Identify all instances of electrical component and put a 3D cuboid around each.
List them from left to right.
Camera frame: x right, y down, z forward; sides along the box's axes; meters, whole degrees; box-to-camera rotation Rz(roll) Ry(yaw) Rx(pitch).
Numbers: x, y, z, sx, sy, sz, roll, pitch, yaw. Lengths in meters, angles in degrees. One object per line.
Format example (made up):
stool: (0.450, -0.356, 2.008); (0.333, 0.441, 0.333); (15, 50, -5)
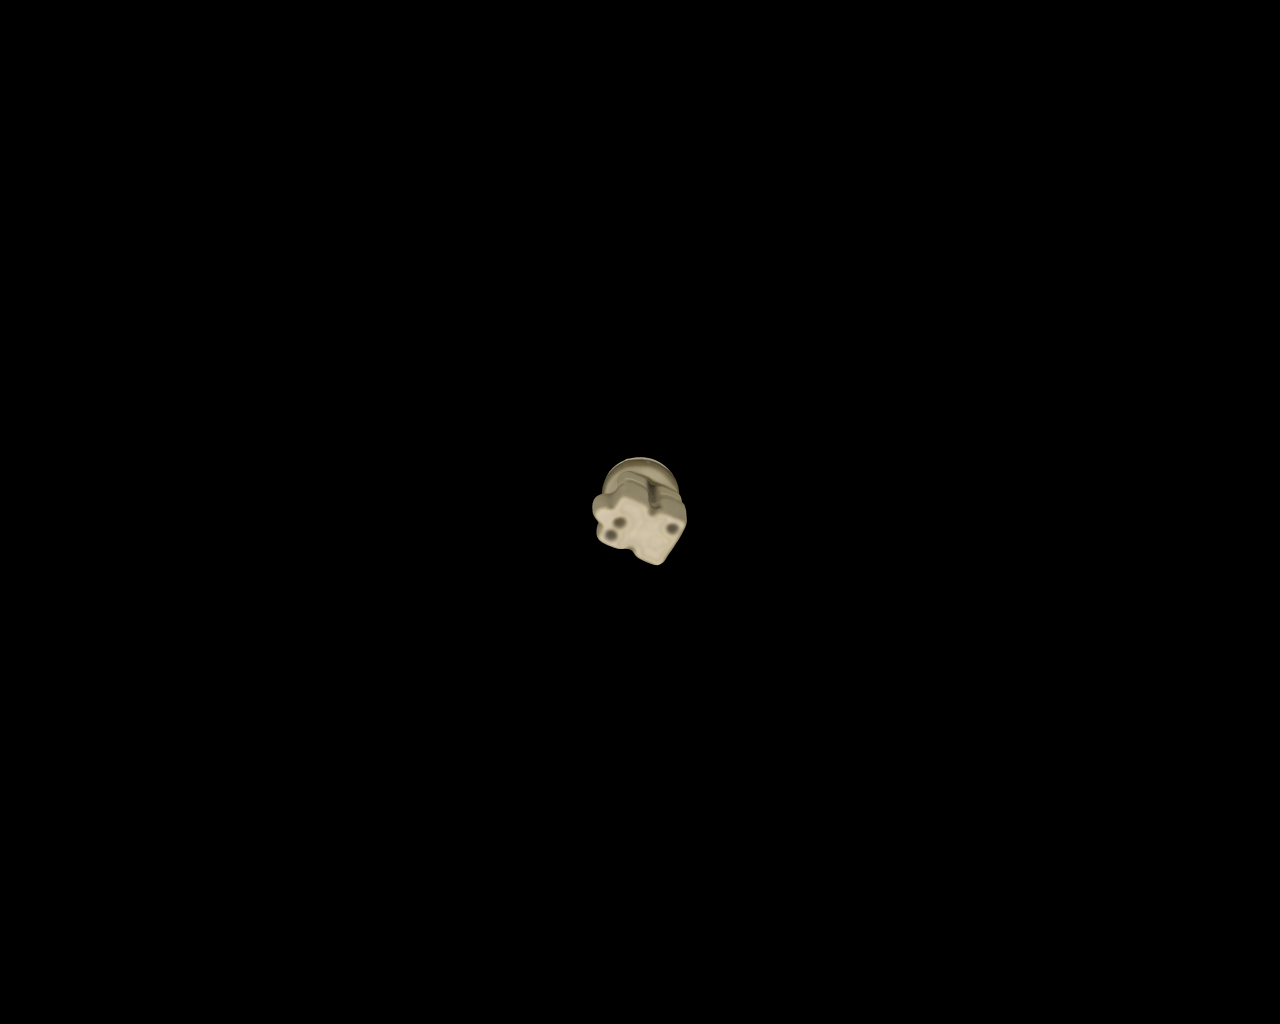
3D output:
electrical component: (0.001, -0.003, 0.650); (0.066, 0.048, 0.055); (25, 27, -14)
